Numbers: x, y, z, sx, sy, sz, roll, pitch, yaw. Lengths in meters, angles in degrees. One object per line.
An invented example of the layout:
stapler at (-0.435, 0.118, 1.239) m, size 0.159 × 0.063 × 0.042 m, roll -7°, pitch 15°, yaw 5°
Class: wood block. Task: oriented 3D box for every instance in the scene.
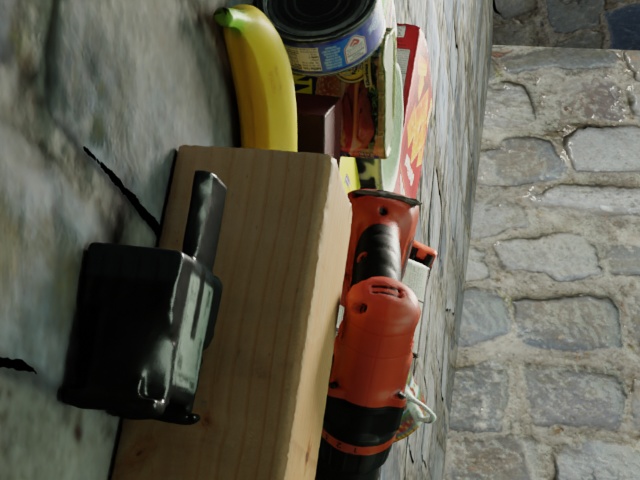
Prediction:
wood block at (-0.043, 0.061, 0.585) m, size 0.091 × 0.090 × 0.206 m, roll 67°, pitch 29°, yaw -67°

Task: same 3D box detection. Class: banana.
banana at (-0.041, -0.072, 0.686) m, size 0.069 × 0.037 × 0.198 m, roll -47°, pitch 143°, yaw -41°

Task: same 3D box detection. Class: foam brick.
foam brick at (-0.016, -0.061, 0.756) m, size 0.051 × 0.053 × 0.078 m, roll -55°, pitch 148°, yaw -63°

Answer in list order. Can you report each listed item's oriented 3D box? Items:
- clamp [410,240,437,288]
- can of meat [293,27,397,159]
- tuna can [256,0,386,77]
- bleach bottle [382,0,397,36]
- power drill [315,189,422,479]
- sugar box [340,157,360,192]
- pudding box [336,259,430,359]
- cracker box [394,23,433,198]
clamp at (0.076, 0.095, 1.127) m, size 0.210 × 0.036 × 0.164 m, roll -68°, pitch 166°, yaw 17°
can of meat at (0.012, -0.111, 0.800) m, size 0.057 × 0.084 × 0.102 m, roll -65°, pitch 156°, yaw -61°
tuna can at (0.000, -0.153, 0.721) m, size 0.034 × 0.086 × 0.086 m, roll 75°, pitch 23°, yaw -54°
bleach bottle at (0.034, -0.207, 0.930) m, size 0.250 × 0.068 × 0.102 m, roll 11°, pitch 84°, yaw -81°
power drill at (0.032, 0.067, 0.727) m, size 0.187 × 0.057 × 0.184 m, roll -85°, pitch -174°, yaw -56°
sugar box at (-0.005, 0.001, 0.851) m, size 0.093 × 0.048 × 0.176 m, roll 74°, pitch 22°, yaw -57°
pudding box at (0.038, 0.050, 0.933) m, size 0.039 × 0.113 × 0.090 m, roll -30°, pitch -135°, yaw 58°
cracker box at (0.068, -0.091, 1.104) m, size 0.164 × 0.072 × 0.213 m, roll 68°, pitch 30°, yaw -65°
